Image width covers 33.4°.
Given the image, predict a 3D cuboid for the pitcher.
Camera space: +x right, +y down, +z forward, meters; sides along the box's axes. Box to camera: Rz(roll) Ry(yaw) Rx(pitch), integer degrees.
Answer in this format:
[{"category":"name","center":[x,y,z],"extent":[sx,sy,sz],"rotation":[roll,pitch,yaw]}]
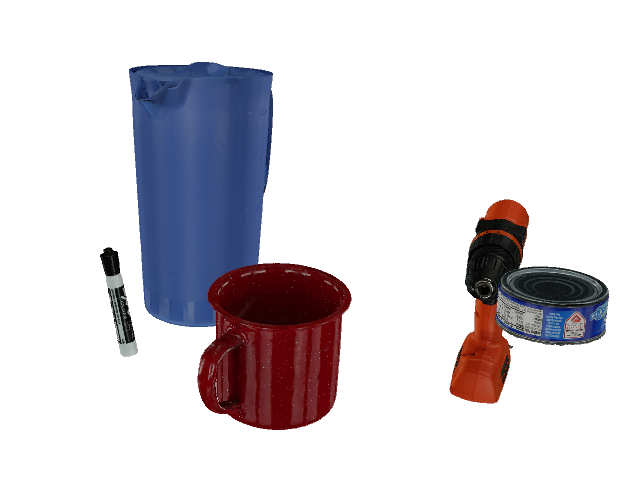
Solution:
[{"category":"pitcher","center":[-0.108,-0.049,1.025],"extent":[0.149,0.243,0.145],"rotation":[-2,15,-14]}]

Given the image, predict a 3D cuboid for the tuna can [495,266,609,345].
[{"category":"tuna can","center":[0.181,0.049,0.834],"extent":[0.086,0.034,0.086],"rotation":[1,19,-1]}]

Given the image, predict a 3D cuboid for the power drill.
[{"category":"power drill","center":[0.173,0.070,1.093],"extent":[0.057,0.188,0.184],"rotation":[12,27,14]}]

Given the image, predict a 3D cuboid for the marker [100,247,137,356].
[{"category":"marker","center":[-0.215,0.065,1.138],"extent":[0.020,0.121,0.020],"rotation":[-8,18,2]}]

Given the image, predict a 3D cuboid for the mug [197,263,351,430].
[{"category":"mug","center":[-0.035,0.075,0.697],"extent":[0.093,0.081,0.117],"rotation":[19,29,32]}]
